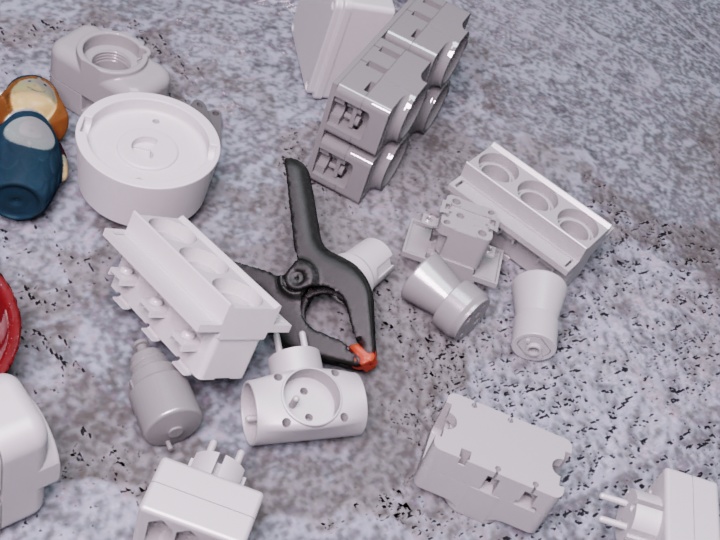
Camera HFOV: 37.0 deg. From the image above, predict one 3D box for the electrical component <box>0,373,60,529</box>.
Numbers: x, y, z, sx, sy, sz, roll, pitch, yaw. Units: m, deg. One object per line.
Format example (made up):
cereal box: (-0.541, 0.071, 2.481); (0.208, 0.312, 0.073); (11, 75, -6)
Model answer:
electrical component: (-0.212, 0.107, 0.616); (0.059, 0.095, 0.053); (-22, 59, -34)

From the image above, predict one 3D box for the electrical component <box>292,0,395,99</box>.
electrical component: (-0.017, -0.230, 0.989); (0.056, 0.108, 0.108); (4, 47, -20)

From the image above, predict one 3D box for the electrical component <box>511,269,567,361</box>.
electrical component: (0.138, 0.038, 0.842); (0.044, 0.044, 0.065); (17, 50, -4)

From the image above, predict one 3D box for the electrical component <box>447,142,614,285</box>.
electrical component: (0.139, -0.042, 0.900); (0.121, 0.063, 0.079); (38, 48, 17)

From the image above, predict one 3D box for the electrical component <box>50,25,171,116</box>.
electrical component: (-0.207, -0.158, 0.891); (0.095, 0.059, 0.053); (32, 46, 11)

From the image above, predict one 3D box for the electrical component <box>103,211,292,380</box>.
electrical component: (-0.116, 0.018, 0.730); (0.079, 0.063, 0.121); (4, 28, -48)

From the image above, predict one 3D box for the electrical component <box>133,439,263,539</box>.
electrical component: (-0.094, 0.138, 0.663); (0.066, 0.047, 0.076); (20, 45, 0)

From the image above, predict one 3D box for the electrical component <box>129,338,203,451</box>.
electrical component: (-0.133, 0.079, 0.709); (0.040, 0.040, 0.078); (-11, 53, -27)

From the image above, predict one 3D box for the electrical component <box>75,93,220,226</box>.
electrical component: (-0.166, -0.079, 0.831); (0.108, 0.060, 0.108); (10, 46, -10)

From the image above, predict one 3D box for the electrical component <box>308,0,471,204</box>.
electrical component: (0.031, -0.152, 0.935); (0.060, 0.105, 0.186); (28, 46, 7)

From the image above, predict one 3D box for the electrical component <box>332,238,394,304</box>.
electrical component: (0.000, 0.000, 0.830); (0.040, 0.040, 0.046); (36, 42, 15)

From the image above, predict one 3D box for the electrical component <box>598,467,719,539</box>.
electrical component: (0.199, 0.172, 0.732); (0.077, 0.047, 0.065); (18, 45, -2)

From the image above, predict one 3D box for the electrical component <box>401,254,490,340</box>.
electrical component: (0.066, 0.021, 0.829); (0.055, 0.045, 0.045); (41, 49, 19)

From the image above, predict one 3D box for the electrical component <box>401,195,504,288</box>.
electrical component: (0.078, -0.022, 0.860); (0.081, 0.063, 0.042); (19, 46, -2)

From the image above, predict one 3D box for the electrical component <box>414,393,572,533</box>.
electrical component: (0.088, 0.132, 0.725); (0.089, 0.055, 0.050); (22, 45, 2)

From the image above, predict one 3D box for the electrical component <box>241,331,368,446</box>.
electrical component: (-0.042, 0.077, 0.734); (0.077, 0.044, 0.079); (-2, 62, -21)
